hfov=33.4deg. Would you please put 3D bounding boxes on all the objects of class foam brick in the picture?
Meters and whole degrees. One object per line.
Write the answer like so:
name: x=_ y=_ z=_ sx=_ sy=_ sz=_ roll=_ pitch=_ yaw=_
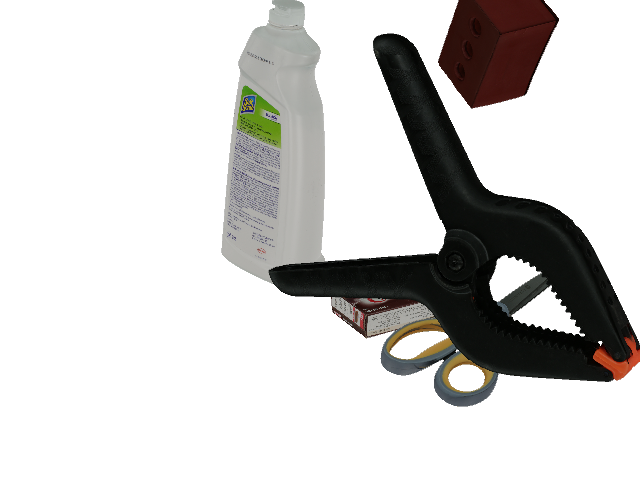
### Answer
foam brick: x=0.126 y=-0.143 z=0.769 sx=0.051 sy=0.053 sz=0.078 roll=-18 pitch=-31 yaw=-22

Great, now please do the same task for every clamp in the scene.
clamp: x=0.077 y=-0.002 z=0.561 sx=0.210 sy=0.165 sz=0.036 roll=29 pitch=25 yaw=25

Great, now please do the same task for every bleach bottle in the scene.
bleach bottle: x=-0.034 y=-0.089 z=0.966 sx=0.103 sy=0.251 sz=0.067 roll=24 pitch=31 yaw=31

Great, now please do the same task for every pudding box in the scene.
pudding box: x=0.083 y=0.082 z=1.379 sx=0.113 sy=0.039 sz=0.090 roll=-15 pitch=25 yaw=-25

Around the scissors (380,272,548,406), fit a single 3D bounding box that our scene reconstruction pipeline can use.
scissors: x=0.142 y=0.072 z=0.828 sx=0.201 sy=0.016 sz=0.096 roll=-17 pitch=43 yaw=-25
